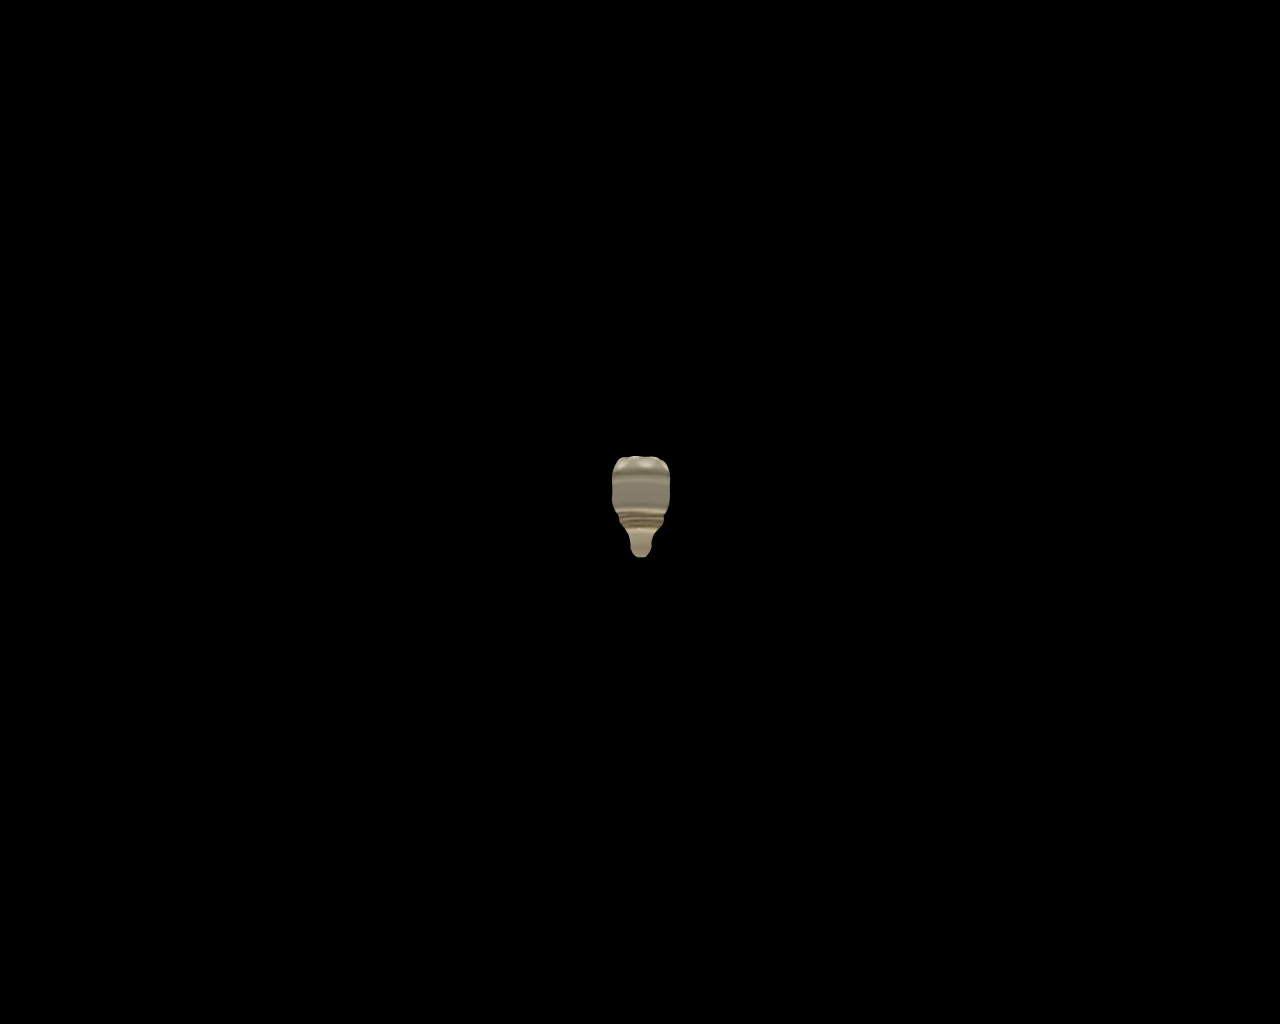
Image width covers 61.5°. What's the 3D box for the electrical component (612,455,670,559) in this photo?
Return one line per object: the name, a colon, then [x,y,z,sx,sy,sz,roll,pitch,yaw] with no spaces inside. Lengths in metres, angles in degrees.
electrical component: [0.001,-0.003,0.650,0.035,0.061,0.035,0,-5,0]
